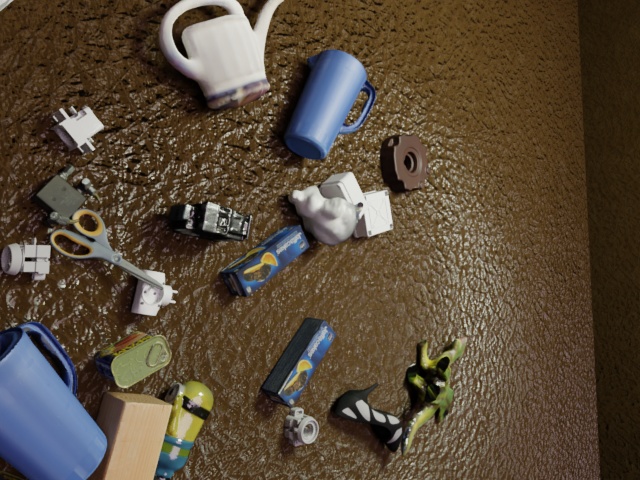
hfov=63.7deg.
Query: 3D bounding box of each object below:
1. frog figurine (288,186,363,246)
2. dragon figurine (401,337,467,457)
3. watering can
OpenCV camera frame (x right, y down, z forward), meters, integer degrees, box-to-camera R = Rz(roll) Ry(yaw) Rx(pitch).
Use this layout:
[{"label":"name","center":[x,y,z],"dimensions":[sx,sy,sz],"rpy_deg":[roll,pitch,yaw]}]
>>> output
[{"label":"frog figurine","center":[0.004,-0.059,1.180],"dimensions":[0.158,0.125,0.136],"rpy_deg":[23,-23,-32]},{"label":"dragon figurine","center":[0.342,0.451,1.496],"dimensions":[0.122,0.418,0.238],"rpy_deg":[4,-34,40]},{"label":"watering can","center":[-0.165,-0.397,1.060],"dimensions":[0.104,0.222,0.353],"rpy_deg":[-2,23,46]}]
